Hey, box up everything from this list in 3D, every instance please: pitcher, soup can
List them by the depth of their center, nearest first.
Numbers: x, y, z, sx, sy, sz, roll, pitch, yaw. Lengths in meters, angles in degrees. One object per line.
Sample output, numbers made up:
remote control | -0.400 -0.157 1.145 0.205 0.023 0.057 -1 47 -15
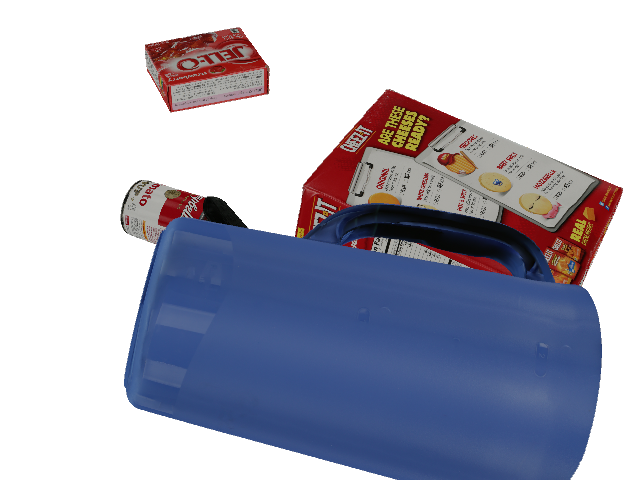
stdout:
pitcher | 0.022 0.055 0.599 0.242 0.145 0.149 13 13 -5
soup can | -0.167 -0.025 1.214 0.102 0.068 0.068 17 6 21

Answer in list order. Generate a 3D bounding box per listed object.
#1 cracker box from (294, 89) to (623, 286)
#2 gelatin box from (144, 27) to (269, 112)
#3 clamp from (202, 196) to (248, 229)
cracker box | 0.110 -0.018 0.841 0.214 0.072 0.164 24 42 14
gelatin box | -0.096 -0.145 0.898 0.089 0.030 0.073 -14 41 -16
clamp | -0.048 0.055 0.962 0.210 0.036 0.164 28 45 4
